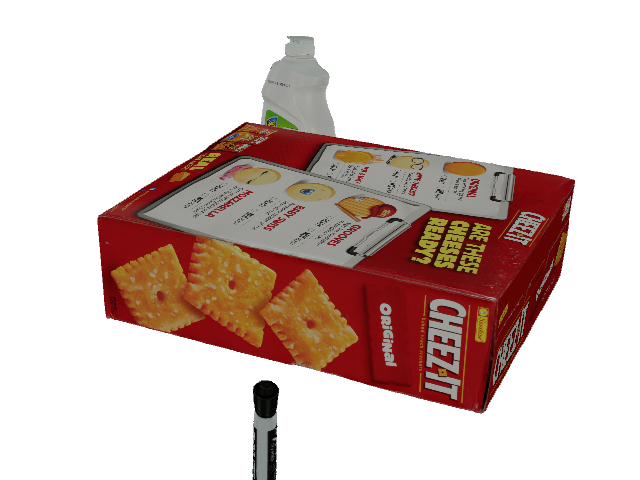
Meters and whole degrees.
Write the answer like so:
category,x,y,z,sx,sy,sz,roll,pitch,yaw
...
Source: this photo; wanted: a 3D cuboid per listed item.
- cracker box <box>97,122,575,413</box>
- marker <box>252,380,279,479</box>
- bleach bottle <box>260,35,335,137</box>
category,x,y,z,sx,sy,sz,roll,pitch,yaw
cracker box,0.013,0.005,0.585,0.214,0.072,0.164,12,28,22
marker,-0.041,0.149,0.798,0.020,0.121,0.020,2,40,-2
bleach bottle,-0.020,-0.088,1.135,0.103,0.251,0.067,16,22,37
